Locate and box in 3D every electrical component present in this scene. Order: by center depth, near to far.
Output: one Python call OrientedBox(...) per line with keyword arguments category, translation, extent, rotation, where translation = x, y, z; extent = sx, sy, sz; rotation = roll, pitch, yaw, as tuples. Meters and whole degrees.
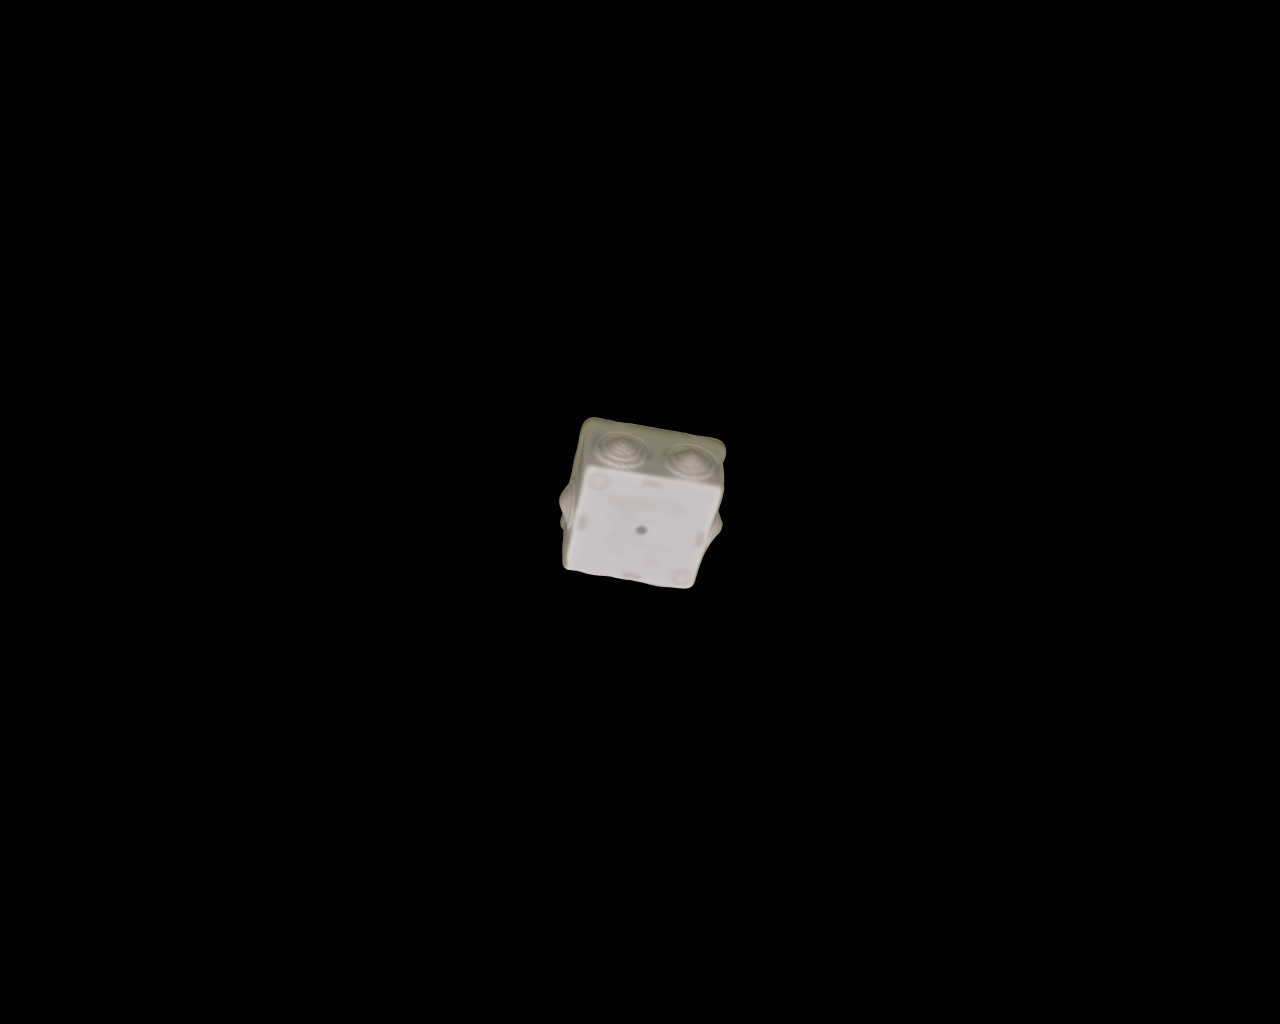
OrientedBox(category="electrical component", translation=(0.001, -0.003, 0.650), extent=(0.100, 0.099, 0.048), rotation=(10, 36, -8))
